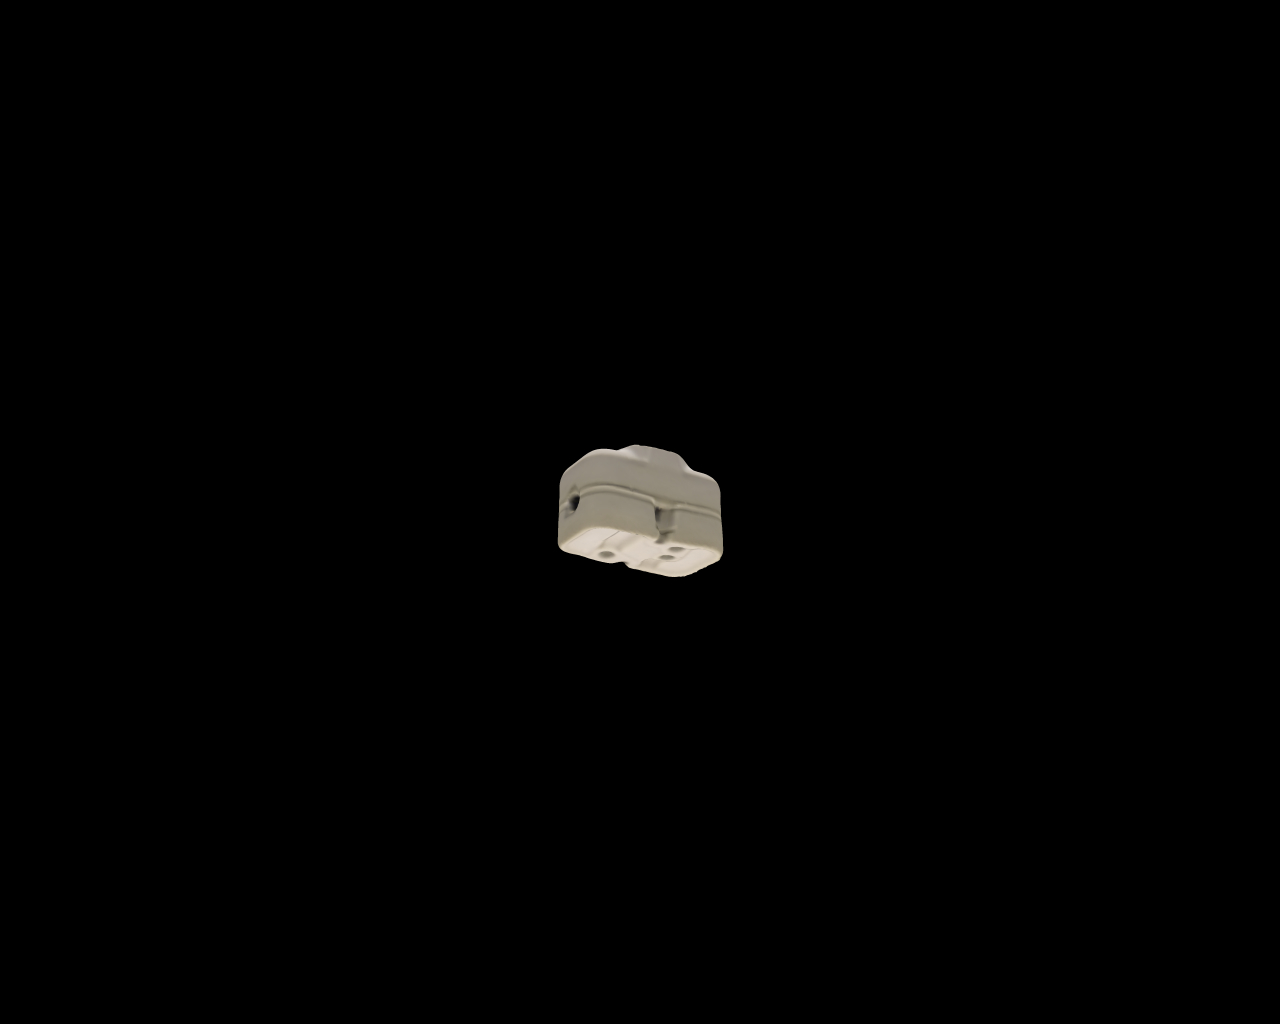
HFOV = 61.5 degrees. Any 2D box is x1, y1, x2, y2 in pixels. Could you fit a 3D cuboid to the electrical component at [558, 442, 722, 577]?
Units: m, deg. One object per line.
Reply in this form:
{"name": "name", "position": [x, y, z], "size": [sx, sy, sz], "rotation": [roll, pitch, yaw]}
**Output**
{"name": "electrical component", "position": [0.001, -0.003, 0.650], "size": [0.095, 0.059, 0.053], "rotation": [14, -27, -29]}
